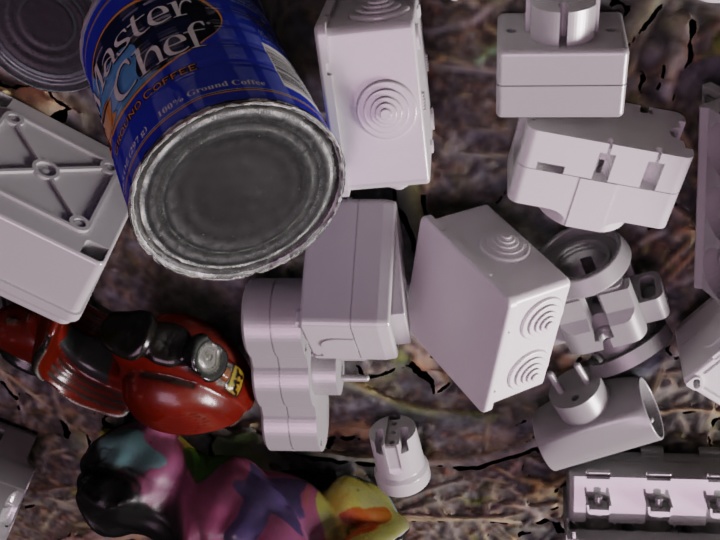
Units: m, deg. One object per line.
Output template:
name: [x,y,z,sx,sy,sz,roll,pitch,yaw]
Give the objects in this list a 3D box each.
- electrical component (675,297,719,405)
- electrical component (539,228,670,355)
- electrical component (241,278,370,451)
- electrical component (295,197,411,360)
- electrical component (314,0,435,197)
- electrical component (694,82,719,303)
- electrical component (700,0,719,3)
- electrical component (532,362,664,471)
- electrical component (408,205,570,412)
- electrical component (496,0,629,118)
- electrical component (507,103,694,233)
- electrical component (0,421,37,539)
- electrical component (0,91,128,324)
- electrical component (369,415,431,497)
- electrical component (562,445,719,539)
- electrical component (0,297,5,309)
electrical component: [0.252,0.054,0.664,0.096,0.061,0.061,30,126,-15]
electrical component: [0.139,0.010,0.647,0.078,0.058,0.057,-16,127,20]
electrical component: [-0.031,0.065,0.717,0.074,0.052,0.138,0,128,8]
electrical component: [0.000,0.000,0.641,0.061,0.096,0.061,1,157,7]
electrical component: [0.011,-0.095,0.556,0.048,0.099,0.099,-4,116,7]
electrical component: [0.224,-0.038,0.590,0.063,0.078,0.121,-21,127,-13]
electrical component: [0.169,-0.159,0.512,0.045,0.055,0.045,4,128,5]
electrical component: [0.152,0.092,0.718,0.077,0.043,0.079,-22,121,23]
electrical component: [0.074,0.020,0.641,0.048,0.099,0.099,-17,134,-27]
electrical component: [0.104,-0.123,0.554,0.066,0.047,0.076,1,128,7]
electrical component: [0.130,-0.059,0.599,0.089,0.050,0.055,10,128,0]
electrical component: [-0.298,0.209,0.781,0.060,0.186,0.105,23,127,-10]
electrical component: [-0.192,-0.038,0.623,0.109,0.108,0.056,27,124,-14]
electrical component: [0.027,0.133,0.771,0.040,0.040,0.046,-6,120,12]
electrical component: [0.205,0.161,0.751,0.121,0.078,0.063,0,106,8]
electrical component: [-0.286,0.008,0.674,0.060,0.105,0.186,1,128,7]
